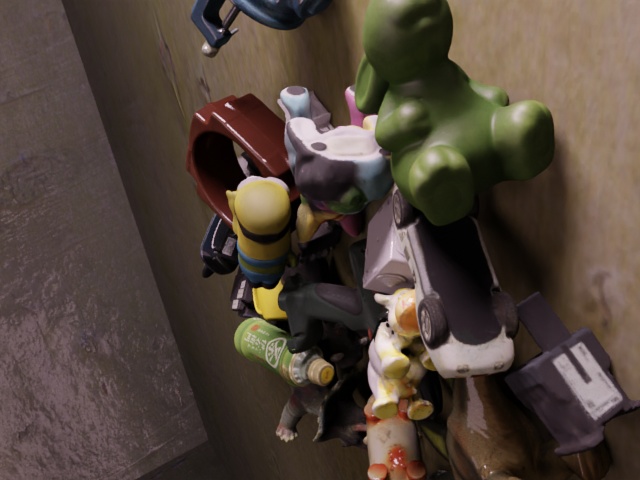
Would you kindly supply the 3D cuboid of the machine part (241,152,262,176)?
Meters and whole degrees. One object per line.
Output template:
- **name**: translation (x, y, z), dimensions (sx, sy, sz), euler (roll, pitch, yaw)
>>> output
- **machine part**: translation (-0.104, -0.153, 0.886), dimensions (0.084, 0.039, 0.138), euler (56, 155, 36)

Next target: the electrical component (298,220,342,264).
- **electrical component**: translation (-0.002, -0.002, 0.770), dimensions (0.021, 0.063, 0.094), euler (55, 152, 26)

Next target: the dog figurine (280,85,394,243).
- **dog figurine**: translation (0.019, -0.058, 0.621), dimensions (0.219, 0.108, 0.192), euler (89, 168, -48)

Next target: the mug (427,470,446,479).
- **mug**: translation (0.153, 0.362, 0.756), dimensions (0.110, 0.081, 0.107), euler (56, 143, 36)

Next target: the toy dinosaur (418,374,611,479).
- **toy dinosaur**: translation (0.181, 0.226, 0.548), dimensions (0.199, 0.105, 0.471), euler (176, 84, -69)

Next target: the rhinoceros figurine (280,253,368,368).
- **rhinoceros figurine**: translation (0.011, 0.105, 0.838), dimensions (0.112, 0.073, 0.190), euler (-31, 80, 55)

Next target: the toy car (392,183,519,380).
- **toy car**: translation (0.114, 0.021, 0.473), dimensions (0.056, 0.074, 0.202), euler (86, 176, -58)

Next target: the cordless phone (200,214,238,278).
- **cordless phone**: translation (-0.189, 0.005, 1.072), dimensions (0.089, 0.146, 0.184), euler (24, 157, -12)

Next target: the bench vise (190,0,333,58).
- **bench vise**: translation (-0.091, -0.309, 0.603), dimensions (0.223, 0.129, 0.240), euler (49, 136, -4)

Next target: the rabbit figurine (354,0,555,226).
- **rabbit figurine**: translation (0.090, -0.124, 0.427), dimensions (0.170, 0.121, 0.159), euler (64, 180, -24)

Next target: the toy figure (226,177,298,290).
- **toy figure**: translation (-0.071, -0.003, 0.713), dimensions (0.089, 0.082, 0.180), euler (55, 151, 41)

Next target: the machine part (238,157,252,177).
- **machine part**: translation (-0.129, -0.059, 0.967), dimensions (0.243, 0.079, 0.079), euler (66, 156, 6)

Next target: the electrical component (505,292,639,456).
- **electrical component**: translation (0.196, 0.107, 0.446), dimensions (0.119, 0.075, 0.047), euler (55, 152, 18)

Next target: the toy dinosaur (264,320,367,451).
- **toy dinosaur**: translation (-0.024, 0.202, 0.942), dimensions (0.192, 0.131, 0.405), euler (-56, 50, 41)

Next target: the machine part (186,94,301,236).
- **machine part**: translation (-0.103, -0.101, 0.811), dimensions (0.201, 0.087, 0.201), euler (44, 147, 10)

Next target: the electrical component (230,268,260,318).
- **electrical component**: translation (-0.129, 0.085, 1.042), dimensions (0.115, 0.058, 0.134), euler (164, 119, -68)

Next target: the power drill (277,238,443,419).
- **power drill**: translation (0.046, 0.115, 0.696), dimensions (0.207, 0.086, 0.231), euler (-5, 101, 47)

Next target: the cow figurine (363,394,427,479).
- **cow figurine**: translation (0.101, 0.278, 0.724), dimensions (0.195, 0.086, 0.127), euler (-92, -7, -62)

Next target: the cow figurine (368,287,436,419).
- **cow figurine**: translation (0.088, 0.102, 0.559), dimensions (0.098, 0.068, 0.167), euler (-102, 15, -55)
